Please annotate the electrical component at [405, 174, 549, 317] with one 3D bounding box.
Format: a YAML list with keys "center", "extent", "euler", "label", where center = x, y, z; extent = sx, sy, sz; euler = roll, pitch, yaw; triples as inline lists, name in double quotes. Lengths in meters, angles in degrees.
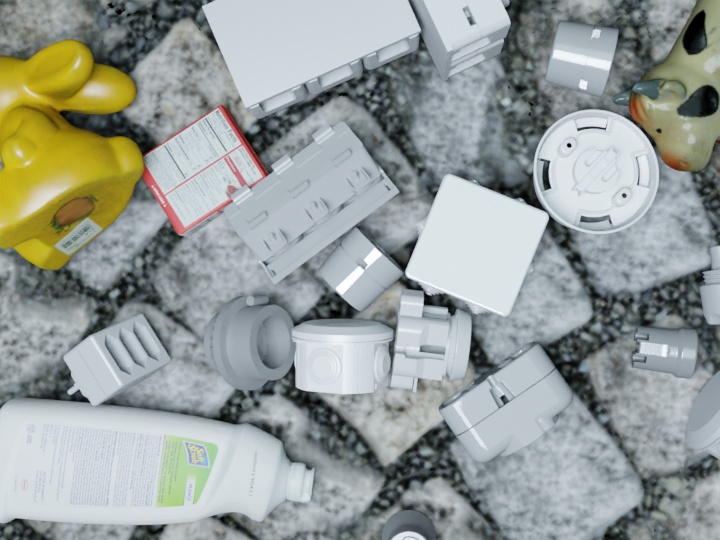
- center: [0.092, -0.019, 0.862]
  extent: [0.100, 0.048, 0.099]
  euler: [22, 90, 3]
  label: "electrical component"

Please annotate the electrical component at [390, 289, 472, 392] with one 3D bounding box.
- center: [0.057, 0.058, 0.855]
  extent: [0.057, 0.058, 0.078]
  euler: [7, 107, 0]
  label: "electrical component"

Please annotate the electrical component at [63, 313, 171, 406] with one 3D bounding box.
- center: [-0.207, 0.080, 0.868]
  extent: [0.077, 0.066, 0.047]
  euler: [-34, 87, 30]
  label: "electrical component"

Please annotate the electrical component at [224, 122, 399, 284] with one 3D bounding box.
- center: [-0.041, -0.056, 0.855]
  extent: [0.121, 0.063, 0.078]
  euler: [-37, 46, 1]
  label: "electrical component"

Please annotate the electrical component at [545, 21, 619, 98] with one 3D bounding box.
- center: [0.177, -0.170, 0.861]
  extent: [0.047, 0.055, 0.055]
  euler: [14, 89, 6]
  label: "electrical component"

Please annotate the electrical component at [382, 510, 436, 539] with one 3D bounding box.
- center: [0.039, 0.217, 0.848]
  extent: [0.044, 0.065, 0.044]
  euler: [0, 88, 3]
  label: "electrical component"

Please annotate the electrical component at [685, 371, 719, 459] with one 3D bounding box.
- center: [0.294, 0.113, 0.833]
  extent: [0.051, 0.080, 0.080]
  euler: [32, 90, 1]
  label: "electrical component"

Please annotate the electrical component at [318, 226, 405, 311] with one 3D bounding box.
- center: [0.000, 0.000, 0.863]
  extent: [0.055, 0.055, 0.047]
  euler: [44, 95, 3]
  label: "electrical component"

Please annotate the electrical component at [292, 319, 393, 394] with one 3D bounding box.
- center: [-0.014, 0.067, 0.849]
  extent: [0.080, 0.080, 0.051]
  euler: [1, 94, 3]
  label: "electrical component"

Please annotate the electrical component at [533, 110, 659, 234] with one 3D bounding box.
- center: [0.184, -0.076, 0.851]
  extent: [0.099, 0.064, 0.099]
  euler: [0, 88, 3]
  label: "electrical component"

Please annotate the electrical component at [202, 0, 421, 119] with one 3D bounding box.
- center: [-0.037, -0.194, 0.867]
  extent: [0.150, 0.062, 0.089]
  euler: [-23, 87, 2]
  label: "electrical component"

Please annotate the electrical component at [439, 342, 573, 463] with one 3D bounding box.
- center: [0.118, 0.108, 0.854]
  extent: [0.095, 0.054, 0.059]
  euler: [-35, 87, 1]
  label: "electrical component"

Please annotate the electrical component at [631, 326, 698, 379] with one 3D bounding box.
- center: [0.243, 0.064, 0.858]
  extent: [0.046, 0.040, 0.040]
  euler: [7, 89, 9]
  label: "electrical component"

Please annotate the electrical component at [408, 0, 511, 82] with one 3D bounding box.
- center: [0.055, -0.254, 0.842]
  extent: [0.060, 0.105, 0.186]
  euler: [-25, 87, 2]
  label: "electrical component"

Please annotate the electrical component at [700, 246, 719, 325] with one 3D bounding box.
- center: [0.292, 0.011, 0.854]
  extent: [0.043, 0.043, 0.062]
  euler: [-8, 86, 2]
  label: "electrical component"
